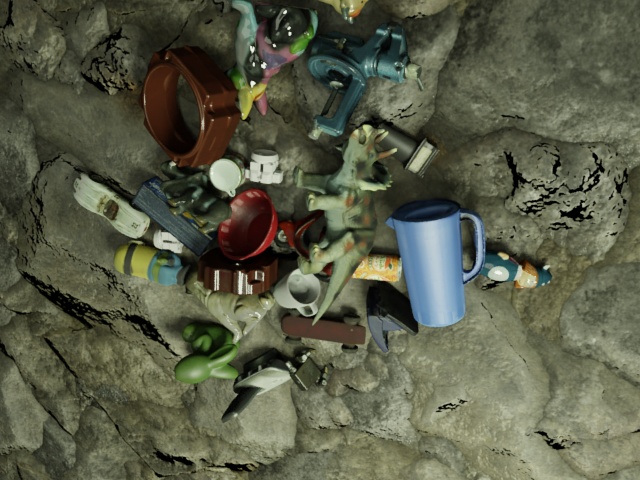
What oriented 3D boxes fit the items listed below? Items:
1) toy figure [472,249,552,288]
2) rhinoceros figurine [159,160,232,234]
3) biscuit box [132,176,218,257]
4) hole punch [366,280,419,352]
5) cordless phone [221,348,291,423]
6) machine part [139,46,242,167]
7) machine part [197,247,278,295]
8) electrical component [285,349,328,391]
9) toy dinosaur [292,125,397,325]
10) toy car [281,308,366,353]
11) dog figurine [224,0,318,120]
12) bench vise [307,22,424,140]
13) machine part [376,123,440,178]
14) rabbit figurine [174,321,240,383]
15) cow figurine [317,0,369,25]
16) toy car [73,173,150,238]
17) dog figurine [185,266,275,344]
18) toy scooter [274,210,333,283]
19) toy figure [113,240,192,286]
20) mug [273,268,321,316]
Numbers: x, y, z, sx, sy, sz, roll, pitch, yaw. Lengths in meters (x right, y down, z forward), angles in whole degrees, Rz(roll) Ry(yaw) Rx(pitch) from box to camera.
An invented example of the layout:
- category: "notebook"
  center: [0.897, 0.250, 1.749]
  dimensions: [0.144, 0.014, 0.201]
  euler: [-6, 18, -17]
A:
- category: "toy figure"
  center: [0.387, 0.063, 1.077]
  dimensions: [0.155, 0.064, 0.058]
  euler: [17, 69, 9]
- category: "rhinoceros figurine"
  center: [-0.275, -0.100, 1.156]
  dimensions: [0.190, 0.073, 0.112]
  euler: [39, 71, 13]
- category: "biscuit box"
  center: [-0.325, -0.055, 1.220]
  dimensions: [0.202, 0.059, 0.063]
  euler: [40, 116, -3]
- category: "hole punch"
  center: [0.137, 0.161, 1.142]
  dimensions: [0.115, 0.142, 0.092]
  euler: [40, 119, -15]
- category: "cordless phone"
  center: [-0.151, 0.346, 1.254]
  dimensions: [0.147, 0.184, 0.088]
  euler: [-31, 95, 23]
- category: "machine part"
  center: [-0.264, -0.261, 1.069]
  dimensions: [0.201, 0.087, 0.201]
  euler: [50, 133, 14]
- category: "machine part"
  center: [-0.177, 0.061, 1.166]
  dimensions: [0.180, 0.179, 0.056]
  euler: [7, 108, 12]
- category: "electrical component"
  center: [-0.028, 0.309, 1.274]
  dimensions: [0.045, 0.078, 0.102]
  euler: [-28, 95, 47]
- category: "toy dinosaur"
  center: [0.053, -0.036, 1.053]
  dimensions: [0.192, 0.131, 0.404]
  euler: [-8, 115, -17]
- category: "toy car"
  center: [0.008, 0.202, 1.230]
  dimensions: [0.202, 0.053, 0.089]
  euler: [4, 97, 16]
- category: "dog figurine"
  center: [-0.101, -0.337, 1.029]
  dimensions: [0.192, 0.108, 0.219]
  euler: [18, 118, 22]
- category: "bench vise"
  center: [0.060, -0.281, 0.978]
  dimensions: [0.224, 0.128, 0.240]
  euler: [25, 80, 13]
- category: "machine part"
  center: [0.161, -0.184, 1.057]
  dimensions: [0.139, 0.039, 0.084]
  euler: [29, 122, 1]
- category: "rabbit figurine"
  center: [-0.268, 0.286, 1.269]
  dimensions: [0.159, 0.170, 0.121]
  euler: [5, 111, 14]
- category: "cow figurine"
  center: [0.008, -0.466, 0.967]
  dimensions: [0.195, 0.085, 0.127]
  euler: [11, 106, 8]
- category: "toy car"
  center: [-0.490, -0.081, 1.256]
  dimensions: [0.202, 0.056, 0.073]
  euler: [34, 115, 0]
- category: "dog figurine"
  center: [-0.208, 0.116, 1.210]
  dimensions: [0.190, 0.121, 0.172]
  euler: [45, 124, -3]
- category: "toy scooter"
  center: [-0.002, -0.003, 1.147]
  dimensions: [0.184, 0.075, 0.135]
  euler: [38, 113, 4]
- category: "toy figure"
  center: [-0.396, 0.057, 1.263]
  dimensions: [0.180, 0.089, 0.082]
  euler: [21, 108, 9]
- category: "mug"
  center: [-0.051, 0.120, 1.193]
  dimensions: [0.109, 0.081, 0.107]
  euler: [53, 148, -9]
